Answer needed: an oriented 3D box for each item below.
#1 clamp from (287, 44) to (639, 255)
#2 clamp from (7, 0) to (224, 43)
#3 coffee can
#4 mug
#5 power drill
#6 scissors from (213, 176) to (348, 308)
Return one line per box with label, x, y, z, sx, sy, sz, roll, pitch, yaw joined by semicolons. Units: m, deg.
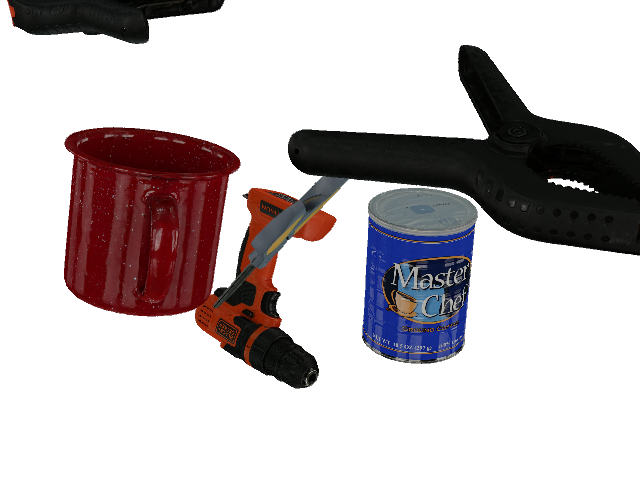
clamp;0.096;-0.043;0.587;0.164;0.036;0.210;-27;43;-28
clamp;-0.162;-0.180;0.820;0.172;0.039;0.120;13;24;32
coffee can;0.094;0.032;1.028;0.103;0.140;0.103;1;24;-1
mug;-0.091;-0.006;0.567;0.093;0.081;0.117;3;19;-20
power drill;-0.049;0.049;1.162;0.185;0.188;0.057;27;11;38
scissors;-0.049;0.014;0.804;0.202;0.016;0.096;-45;-4;34
